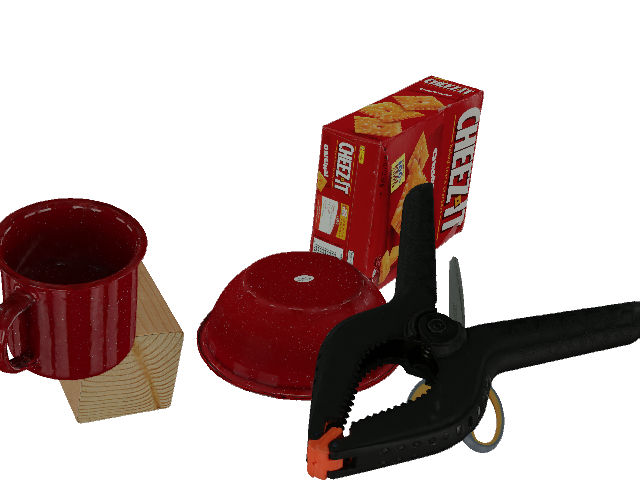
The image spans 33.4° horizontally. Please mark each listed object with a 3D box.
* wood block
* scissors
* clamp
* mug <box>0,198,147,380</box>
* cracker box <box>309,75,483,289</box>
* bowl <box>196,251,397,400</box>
[{"bbox_3d":[-0.210,0.060,0.989,0.090,0.091,0.206,-6,36,-30],"label":"wood block"},{"bbox_3d":[0.109,0.104,0.980,0.096,0.202,0.016,-9,-34,-9],"label":"scissors"},{"bbox_3d":[0.058,0.050,0.594,0.209,0.036,0.165,-33,54,-29],"label":"clamp"},{"bbox_3d":[-0.161,0.038,0.657,0.093,0.081,0.117,20,37,16],"label":"mug"},{"bbox_3d":[0.077,-0.055,1.041,0.072,0.164,0.213,21,30,28],"label":"cracker box"},{"bbox_3d":[-0.014,0.053,0.813,0.162,0.055,0.162,2,27,-1],"label":"bowl"}]
